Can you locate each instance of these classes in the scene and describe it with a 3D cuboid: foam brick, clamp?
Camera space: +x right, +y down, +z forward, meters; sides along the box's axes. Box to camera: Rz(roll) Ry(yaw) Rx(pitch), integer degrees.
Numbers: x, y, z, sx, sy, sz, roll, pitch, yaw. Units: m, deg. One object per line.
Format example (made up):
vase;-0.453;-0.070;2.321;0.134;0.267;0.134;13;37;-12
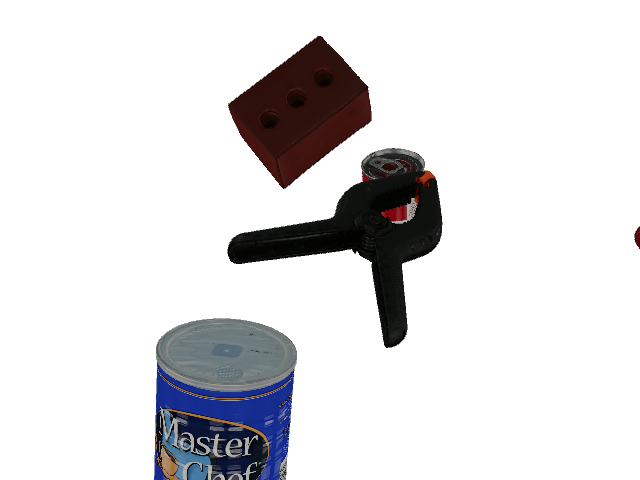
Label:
foam brick;-0.013;-0.083;0.698;0.078;0.053;0.051;-39;-17;-6
clamp;0.049;0.003;0.899;0.165;0.036;0.209;34;45;25

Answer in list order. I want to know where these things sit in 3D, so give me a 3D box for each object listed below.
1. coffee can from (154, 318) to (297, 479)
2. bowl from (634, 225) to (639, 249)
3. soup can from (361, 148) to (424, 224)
coffee can;-0.073;0.143;0.800;0.103;0.140;0.103;4;21;-2
bowl;0.418;0.026;1.147;0.162;0.055;0.162;-1;25;0
soup can;0.080;-0.040;1.161;0.068;0.102;0.068;-3;35;2
